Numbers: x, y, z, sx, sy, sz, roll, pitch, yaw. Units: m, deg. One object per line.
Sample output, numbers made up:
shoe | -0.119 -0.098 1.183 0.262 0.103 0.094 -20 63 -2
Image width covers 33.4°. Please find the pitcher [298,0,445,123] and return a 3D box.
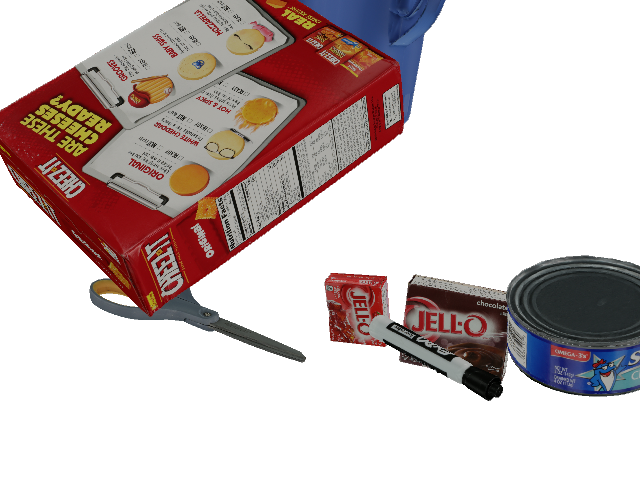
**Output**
pitcher | 0.045 -0.223 0.932 0.145 0.243 0.149 8 15 7

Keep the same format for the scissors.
scissors | -0.100 0.058 0.928 0.202 0.016 0.096 12 28 8

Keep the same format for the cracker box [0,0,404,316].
cracker box | -0.077 -0.072 0.688 0.213 0.072 0.164 -37 54 -20

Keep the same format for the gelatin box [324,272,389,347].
gelatin box | 0.046 0.085 1.320 0.073 0.089 0.030 4 29 19

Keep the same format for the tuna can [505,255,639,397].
tuna can | 0.139 0.043 0.551 0.086 0.034 0.086 -4 28 2

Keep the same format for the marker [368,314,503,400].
marker | 0.085 0.086 0.790 0.020 0.020 0.121 0 20 -46

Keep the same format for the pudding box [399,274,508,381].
pudding box | 0.143 0.091 1.117 0.113 0.090 0.039 9 21 13
